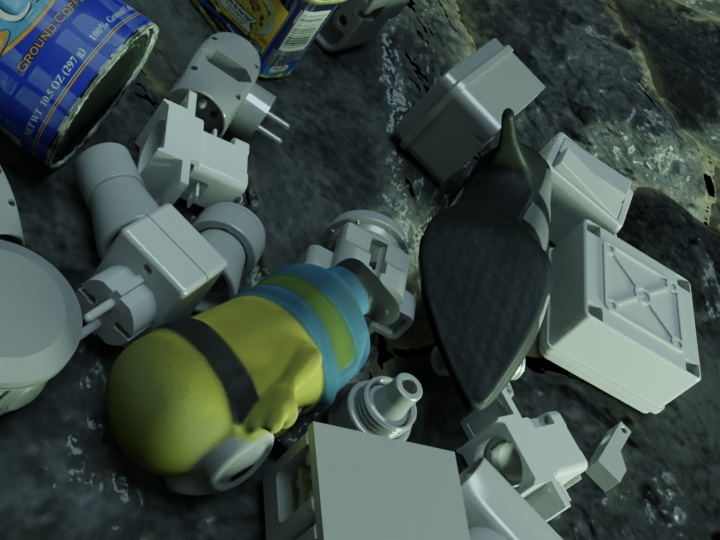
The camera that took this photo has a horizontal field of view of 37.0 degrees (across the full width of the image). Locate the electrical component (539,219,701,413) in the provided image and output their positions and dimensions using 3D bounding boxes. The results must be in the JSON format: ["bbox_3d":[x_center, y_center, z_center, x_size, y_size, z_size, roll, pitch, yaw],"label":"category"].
[{"bbox_3d":[0.192,0.034,0.801,0.109,0.056,0.108,29,41,-15],"label":"electrical component"}]

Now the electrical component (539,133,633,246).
[{"bbox_3d":[0.176,-0.056,0.865,0.096,0.061,0.061,39,39,-4],"label":"electrical component"}]

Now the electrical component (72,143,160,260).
[{"bbox_3d":[-0.138,-0.040,0.611,0.044,0.044,0.065,-3,52,-41],"label":"electrical component"}]

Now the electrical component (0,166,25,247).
[{"bbox_3d":[-0.219,-0.033,0.535,0.079,0.043,0.077,-12,63,-45],"label":"electrical component"}]

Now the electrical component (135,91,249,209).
[{"bbox_3d":[-0.103,-0.064,0.660,0.064,0.042,0.081,22,44,-25],"label":"electrical component"}]

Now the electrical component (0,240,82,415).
[{"bbox_3d":[-0.177,0.029,0.507,0.080,0.051,0.080,22,43,-23],"label":"electrical component"}]

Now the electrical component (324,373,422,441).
[{"bbox_3d":[0.011,0.081,0.605,0.043,0.062,0.043,22,44,-23],"label":"electrical component"}]

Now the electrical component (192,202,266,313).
[{"bbox_3d":[-0.083,-0.008,0.622,0.045,0.045,0.055,35,40,-9],"label":"electrical component"}]

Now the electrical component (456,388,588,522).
[{"bbox_3d":[0.102,0.117,0.665,0.064,0.042,0.081,-3,57,-45],"label":"electrical component"}]

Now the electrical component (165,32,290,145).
[{"bbox_3d":[-0.083,-0.111,0.717,0.079,0.043,0.077,33,40,-11],"label":"electrical component"}]

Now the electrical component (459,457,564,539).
[{"bbox_3d":[0.073,0.157,0.601,0.077,0.044,0.079,46,40,4],"label":"electrical component"}]

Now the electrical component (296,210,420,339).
[{"bbox_3d":[0.000,0.000,0.674,0.078,0.058,0.057,29,44,-16],"label":"electrical component"}]

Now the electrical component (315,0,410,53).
[{"bbox_3d":[0.002,-0.222,0.846,0.053,0.095,0.059,50,40,9],"label":"electrical component"}]

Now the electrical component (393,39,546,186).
[{"bbox_3d":[0.086,-0.126,0.842,0.057,0.078,0.113,46,39,1],"label":"electrical component"}]

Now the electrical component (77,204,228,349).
[{"bbox_3d":[-0.119,0.014,0.556,0.047,0.065,0.077,45,39,4],"label":"electrical component"}]

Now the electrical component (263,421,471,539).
[{"bbox_3d":[0.006,0.162,0.528,0.089,0.061,0.150,17,46,-28],"label":"electrical component"}]
